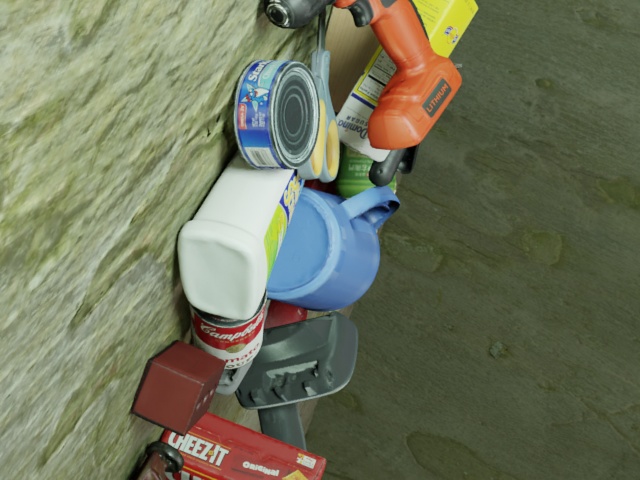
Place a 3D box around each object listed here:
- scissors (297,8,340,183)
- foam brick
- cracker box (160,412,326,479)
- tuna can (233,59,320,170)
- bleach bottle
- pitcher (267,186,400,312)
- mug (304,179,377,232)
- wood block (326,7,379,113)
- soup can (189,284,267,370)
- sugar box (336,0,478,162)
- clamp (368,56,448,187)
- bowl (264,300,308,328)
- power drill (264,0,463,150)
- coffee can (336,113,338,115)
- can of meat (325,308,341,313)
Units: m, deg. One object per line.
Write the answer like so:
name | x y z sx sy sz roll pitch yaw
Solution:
scissors | 0.005 -0.138 0.927 0.096 0.016 0.201 56 38 -62
foam brick | -0.120 0.126 0.916 0.078 0.051 0.053 -39 151 -77
cracker box | -0.095 0.278 1.142 0.214 0.164 0.072 104 8 -52
tuna can | -0.032 -0.097 0.828 0.086 0.034 0.086 -17 109 -63
bleach bottle | -0.044 -0.055 0.908 0.103 0.068 0.250 94 14 -47
pitcher | -0.007 0.001 1.086 0.242 0.145 0.149 20 82 -81
mug | 0.013 -0.021 1.281 0.093 0.117 0.081 106 4 -52
wood block | 0.064 -0.230 1.086 0.090 0.091 0.206 -61 170 -49
soup can | -0.083 0.067 0.953 0.102 0.068 0.068 100 14 -61
sugar box | 0.079 -0.159 0.994 0.176 0.048 0.093 -61 164 7
clamp | 0.098 -0.135 1.095 0.120 0.039 0.171 -26 139 -80
bowl | -0.059 0.127 1.439 0.162 0.055 0.162 23 89 -83
power drill | 0.040 -0.167 0.852 0.184 0.057 0.187 -52 130 -36
coffee can | 0.058 -0.125 1.341 0.103 0.103 0.140 103 11 -55
can of meat | -0.006 0.038 1.371 0.083 0.102 0.057 -60 169 -62
